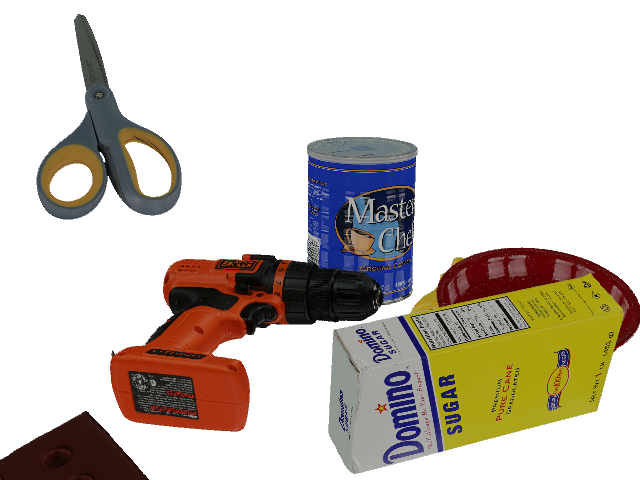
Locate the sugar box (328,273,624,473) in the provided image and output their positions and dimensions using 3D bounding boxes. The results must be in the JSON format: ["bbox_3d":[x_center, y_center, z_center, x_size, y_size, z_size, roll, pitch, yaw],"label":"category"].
[{"bbox_3d":[0.094,0.083,0.661,0.176,0.093,0.048,-13,40,-18],"label":"sugar box"}]

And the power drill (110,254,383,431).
[{"bbox_3d":[-0.059,0.070,0.809,0.185,0.057,0.187,1,24,19],"label":"power drill"}]

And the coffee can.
[{"bbox_3d":[0.038,-0.020,1.006,0.103,0.140,0.103,0,15,0],"label":"coffee can"}]

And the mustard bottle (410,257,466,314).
[{"bbox_3d":[0.142,0.113,1.175,0.096,0.192,0.058,12,14,22],"label":"mustard bottle"}]

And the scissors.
[{"bbox_3d":[-0.158,-0.080,0.693,0.096,0.016,0.202,-24,53,-22],"label":"scissors"}]

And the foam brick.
[{"bbox_3d":[-0.108,0.130,0.497,0.052,0.051,0.078,-28,42,-28],"label":"foam brick"}]

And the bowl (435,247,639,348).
[{"bbox_3d":[0.173,0.069,0.866,0.162,0.055,0.162,0,31,0],"label":"bowl"}]
